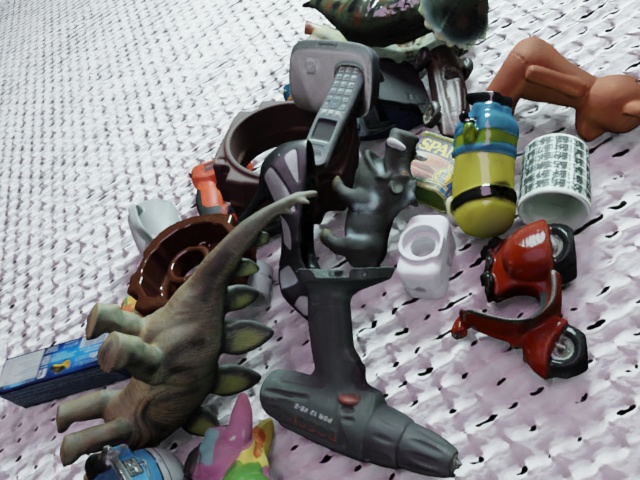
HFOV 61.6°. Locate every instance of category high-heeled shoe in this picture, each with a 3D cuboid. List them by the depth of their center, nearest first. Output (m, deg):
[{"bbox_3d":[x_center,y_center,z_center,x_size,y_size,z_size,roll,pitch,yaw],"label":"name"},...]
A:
[{"bbox_3d":[-0.001,-0.002,0.680,0.145,0.086,0.249,-42,81,17],"label":"high-heeled shoe"}]

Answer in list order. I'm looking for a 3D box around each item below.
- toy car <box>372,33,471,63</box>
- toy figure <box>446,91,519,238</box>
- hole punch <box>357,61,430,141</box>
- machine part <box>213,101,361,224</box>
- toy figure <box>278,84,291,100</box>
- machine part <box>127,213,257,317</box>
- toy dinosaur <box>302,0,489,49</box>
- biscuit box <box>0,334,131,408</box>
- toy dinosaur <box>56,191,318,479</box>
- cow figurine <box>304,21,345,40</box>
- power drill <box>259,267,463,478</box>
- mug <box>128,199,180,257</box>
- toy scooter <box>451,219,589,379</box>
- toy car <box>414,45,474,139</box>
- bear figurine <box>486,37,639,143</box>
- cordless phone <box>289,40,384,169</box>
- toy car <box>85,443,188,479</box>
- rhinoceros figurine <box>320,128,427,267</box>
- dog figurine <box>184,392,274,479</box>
[{"bbox_3d":[0.168,-0.341,0.935,0.202,0.056,0.073,-5,53,24],"label":"toy car"},{"bbox_3d":[0.202,-0.092,0.660,0.082,0.089,0.180,9,88,0],"label":"toy figure"},{"bbox_3d":[0.107,-0.222,0.866,0.116,0.092,0.142,1,48,-13],"label":"hole punch"},{"bbox_3d":[-0.047,-0.124,0.816,0.201,0.087,0.201,5,48,12],"label":"machine part"},{"bbox_3d":[-0.026,-0.235,0.950,0.155,0.064,0.057,49,122,47],"label":"toy figure"},{"bbox_3d":[-0.171,0.041,0.730,0.179,0.056,0.179,-14,45,15],"label":"machine part"},{"bbox_3d":[0.114,-0.365,0.857,0.405,0.131,0.192,-2,40,33],"label":"toy dinosaur"},{"bbox_3d":[-0.371,0.189,0.791,0.203,0.062,0.059,-17,49,14],"label":"biscuit box"},{"bbox_3d":[-0.164,0.128,0.617,0.471,0.198,0.105,-58,43,21],"label":"toy dinosaur"},{"bbox_3d":[0.016,-0.317,0.968,0.127,0.085,0.195,9,42,0],"label":"cow figurine"},{"bbox_3d":[0.042,0.130,0.581,0.232,0.086,0.207,0,93,32],"label":"power drill"},{"bbox_3d":[-0.263,-0.008,0.866,0.081,0.109,0.107,-28,61,-1],"label":"mug"},{"bbox_3d":[0.214,0.061,0.592,0.135,0.075,0.184,-5,58,25],"label":"toy scooter"},{"bbox_3d":[0.197,-0.228,0.813,0.089,0.053,0.202,13,50,-13],"label":"toy car"},{"bbox_3d":[0.327,-0.180,0.711,0.196,0.131,0.120,35,35,11],"label":"bear figurine"},{"bbox_3d":[-0.001,-0.187,0.764,0.147,0.088,0.184,18,77,33],"label":"cordless phone"},{"bbox_3d":[-0.197,0.283,0.595,0.103,0.161,0.109,-17,43,-42],"label":"toy car"},{"bbox_3d":[0.074,-0.054,0.705,0.112,0.073,0.190,20,90,47],"label":"rhinoceros figurine"},{"bbox_3d":[-0.058,0.270,0.545,0.192,0.108,0.219,-12,48,19],"label":"dog figurine"}]
